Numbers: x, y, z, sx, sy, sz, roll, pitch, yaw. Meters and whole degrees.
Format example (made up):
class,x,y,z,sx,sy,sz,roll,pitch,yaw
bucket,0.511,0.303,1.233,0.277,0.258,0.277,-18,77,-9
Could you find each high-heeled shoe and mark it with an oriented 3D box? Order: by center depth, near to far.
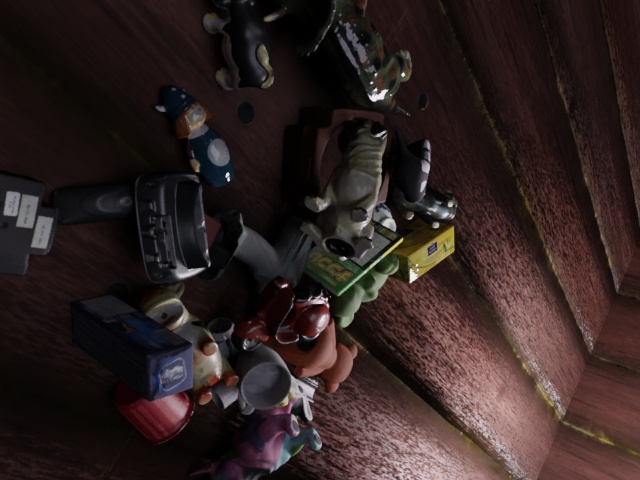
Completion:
class,x,y,z,sx,sy,sz,roll,pitch,yaw
high-heeled shoe,0.186,-0.122,1.043,0.248,0.086,0.145,18,56,-68

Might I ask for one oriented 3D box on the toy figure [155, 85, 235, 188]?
class,x,y,z,sx,sy,sz,roll,pitch,yaw
toy figure,-0.171,-0.148,0.761,0.064,0.058,0.154,-83,154,-52

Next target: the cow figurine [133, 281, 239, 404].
class,x,y,z,sx,sy,sz,roll,pitch,yaw
cow figurine,-0.199,0.137,0.778,0.085,0.127,0.194,-35,138,-16

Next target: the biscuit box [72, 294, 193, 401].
class,x,y,z,sx,sy,sz,roll,pitch,yaw
biscuit box,-0.238,0.128,0.669,0.059,0.203,0.062,-11,111,-46

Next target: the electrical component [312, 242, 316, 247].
class,x,y,z,sx,sy,sz,roll,pitch,yaw
electrical component,-0.002,-0.003,1.002,0.094,0.021,0.063,-20,116,-39

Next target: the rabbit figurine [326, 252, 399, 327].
class,x,y,z,sx,sy,sz,roll,pitch,yaw
rabbit figurine,0.047,0.086,1.003,0.159,0.121,0.170,-56,175,33

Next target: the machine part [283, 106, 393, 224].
class,x,y,z,sx,sy,sz,roll,pitch,yaw
machine part,0.032,-0.132,0.951,0.201,0.087,0.200,-8,108,-42

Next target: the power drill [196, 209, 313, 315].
class,x,y,z,sx,sy,sz,roll,pitch,yaw
power drill,-0.107,0.053,0.864,0.207,0.086,0.232,29,88,-46

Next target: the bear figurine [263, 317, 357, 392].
class,x,y,z,sx,sy,sz,roll,pitch,yaw
bear figurine,-0.010,0.203,1.013,0.120,0.132,0.195,-58,153,-12

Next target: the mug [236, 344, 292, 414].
class,x,y,z,sx,sy,sz,roll,pitch,yaw
mug,-0.101,0.220,0.872,0.081,0.107,0.109,20,101,-21

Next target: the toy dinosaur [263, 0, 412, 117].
class,x,y,z,sx,sy,sz,roll,pitch,yaw
toy dinosaur,0.059,-0.294,0.860,0.404,0.131,0.192,45,50,-35

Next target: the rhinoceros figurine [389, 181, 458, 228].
class,x,y,z,sx,sy,sz,roll,pitch,yaw
rhinoceros figurine,0.227,-0.081,1.156,0.190,0.112,0.073,10,112,-35

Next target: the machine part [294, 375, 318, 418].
class,x,y,z,sx,sy,sz,roll,pitch,yaw
machine part,-0.055,0.326,1.042,0.139,0.039,0.084,-59,140,-17

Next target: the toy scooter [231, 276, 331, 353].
class,x,y,z,sx,sy,sz,roll,pitch,yaw
toy scooter,-0.048,0.106,0.846,0.184,0.075,0.135,-8,132,-39

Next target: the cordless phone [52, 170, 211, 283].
class,x,y,z,sx,sy,sz,roll,pitch,yaw
cordless phone,-0.238,-0.012,0.688,0.184,0.089,0.146,-7,100,-16

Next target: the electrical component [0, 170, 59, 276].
class,x,y,z,sx,sy,sz,roll,pitch,yaw
electrical component,-0.366,-0.022,0.598,0.134,0.058,0.114,14,94,-47

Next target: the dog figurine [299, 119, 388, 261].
class,x,y,z,sx,sy,sz,roll,pitch,yaw
dog figurine,0.058,-0.080,0.873,0.172,0.121,0.190,103,10,-56

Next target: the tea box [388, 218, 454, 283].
class,x,y,z,sx,sy,sz,roll,pitch,yaw
tea box,0.206,0.019,1.167,0.169,0.098,0.068,-31,124,-37

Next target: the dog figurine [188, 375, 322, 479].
class,x,y,z,sx,sy,sz,roll,pitch,yaw
dog figurine,-0.123,0.349,0.940,0.219,0.192,0.108,-32,136,8

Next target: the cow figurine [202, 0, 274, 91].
class,x,y,z,sx,sy,sz,roll,pitch,yaw
cow figurine,-0.111,-0.294,0.744,0.068,0.098,0.167,-26,120,-31
